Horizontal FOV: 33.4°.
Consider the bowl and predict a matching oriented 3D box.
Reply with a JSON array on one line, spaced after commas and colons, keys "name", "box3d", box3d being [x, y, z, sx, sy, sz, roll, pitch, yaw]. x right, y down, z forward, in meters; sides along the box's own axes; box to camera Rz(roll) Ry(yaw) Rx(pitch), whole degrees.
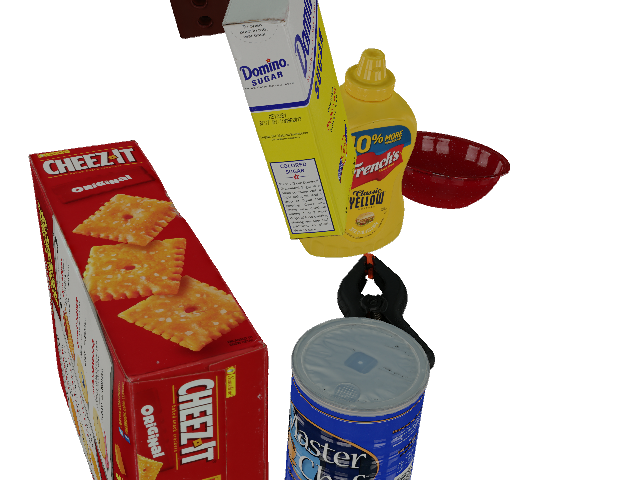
[{"name": "bowl", "box3d": [0.142, -0.080, 1.280, 0.162, 0.055, 0.162, 8, 24, -4]}]

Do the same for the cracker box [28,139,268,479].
[{"name": "cracker box", "box3d": [-0.093, 0.066, 0.567, 0.072, 0.164, 0.214, -11, 34, -20]}]

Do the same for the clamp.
[{"name": "clamp", "box3d": [0.069, 0.084, 1.185, 0.120, 0.171, 0.039, 7, -42, 2]}]

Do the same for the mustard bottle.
[{"name": "mustard bottle", "box3d": [0.034, -0.076, 0.909, 0.096, 0.192, 0.058, -10, 42, -20]}]

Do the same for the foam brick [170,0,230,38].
[{"name": "foam brick", "box3d": [-0.106, -0.226, 0.945, 0.053, 0.051, 0.078, -7, -40, 5]}]

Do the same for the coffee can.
[{"name": "coffee can", "box3d": [0.025, 0.145, 0.826, 0.103, 0.140, 0.103, 3, 36, -2]}]

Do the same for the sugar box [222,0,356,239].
[{"name": "sugar box", "box3d": [-0.015, -0.096, 0.707, 0.048, 0.176, 0.093, -3, 44, 12]}]
